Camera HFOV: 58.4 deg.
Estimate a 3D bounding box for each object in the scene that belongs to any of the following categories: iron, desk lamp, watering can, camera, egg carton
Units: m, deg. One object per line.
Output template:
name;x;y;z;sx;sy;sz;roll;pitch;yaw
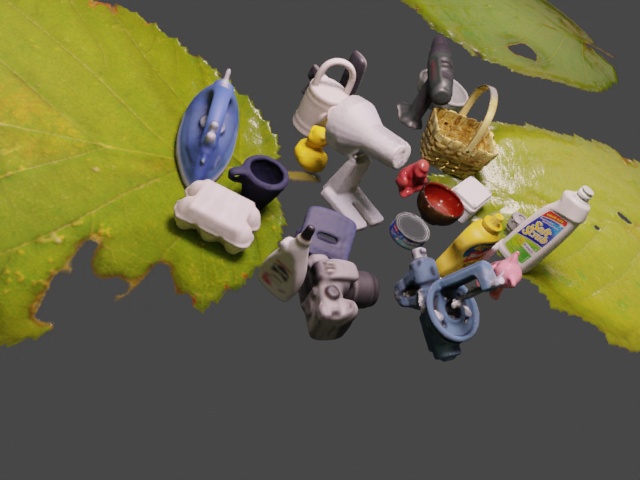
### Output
iron;-0.211;-0.219;1.122;0.119;0.141;0.258;17;45;-17
desk lamp;0.088;-0.163;1.195;0.118;0.213;0.203;-21;64;-41
watering can;0.020;-0.327;1.321;0.101;0.194;0.172;-9;56;-36
camera;0.043;0.094;1.015;0.137;0.100;0.143;6;48;-26
egg carton;-0.182;-0.043;1.030;0.150;0.069;0.107;26;43;-7

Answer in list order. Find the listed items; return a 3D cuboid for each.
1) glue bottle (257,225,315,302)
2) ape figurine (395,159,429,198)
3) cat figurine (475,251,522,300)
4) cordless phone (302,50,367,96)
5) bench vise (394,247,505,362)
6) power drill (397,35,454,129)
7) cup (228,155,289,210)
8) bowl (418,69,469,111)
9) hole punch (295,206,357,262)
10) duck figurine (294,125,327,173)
glue bottle;-0.047;0.031;0.966;0.078;0.173;0.037;39;43;7
ape figurine;0.225;-0.153;1.358;0.078;0.092;0.076;14;45;-19
cat figurine;0.402;0.068;1.240;0.067;0.117;0.128;39;43;8
cordless phone;0.045;-0.404;1.414;0.094;0.185;0.147;-22;64;-42
bench vise;0.227;0.089;1.041;0.122;0.219;0.207;-22;64;-42
power drill;0.291;-0.417;1.555;0.076;0.208;0.229;15;45;-18
cup;-0.128;-0.102;1.098;0.118;0.095;0.091;0;51;-31
bowl;0.352;-0.429;1.701;0.168;0.074;0.167;17;45;-17
hole punch;0.010;0.004;1.086;0.109;0.091;0.101;20;44;-13
duck figurine;-0.009;-0.209;1.275;0.078;0.086;0.104;10;47;-23
